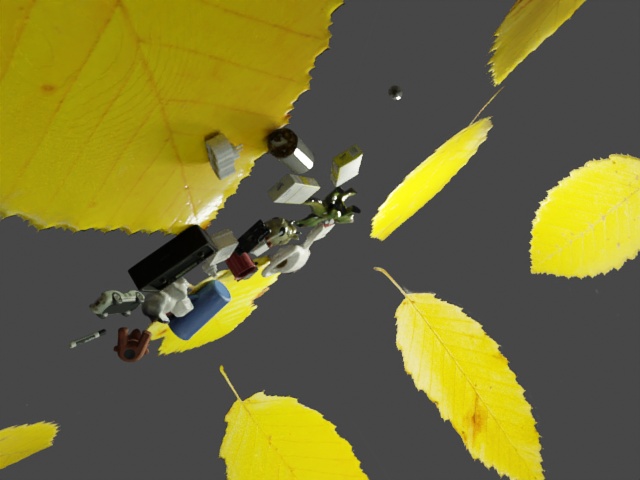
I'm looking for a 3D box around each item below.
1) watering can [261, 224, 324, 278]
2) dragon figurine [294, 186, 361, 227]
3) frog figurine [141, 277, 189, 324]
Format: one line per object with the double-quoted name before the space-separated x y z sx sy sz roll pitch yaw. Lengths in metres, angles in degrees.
"watering can" -0.099 0.054 2.195 0.346 0.105 0.223 -37 169 8
"dragon figurine" 0.006 -0.097 1.935 0.411 0.124 0.239 -1 153 -47
"frog figurine" -0.508 0.187 1.692 0.135 0.123 0.161 60 49 -69
